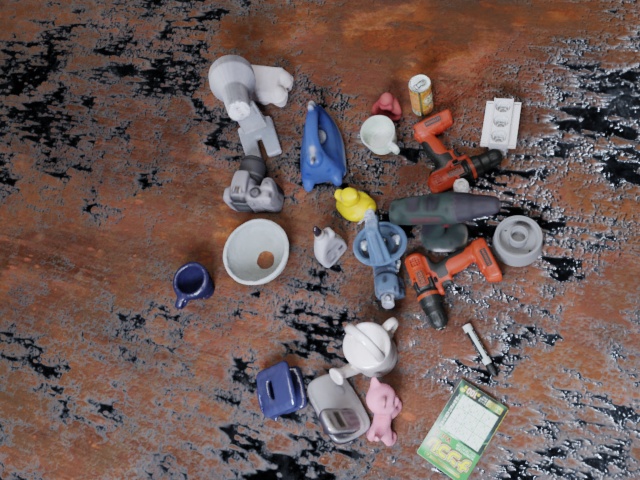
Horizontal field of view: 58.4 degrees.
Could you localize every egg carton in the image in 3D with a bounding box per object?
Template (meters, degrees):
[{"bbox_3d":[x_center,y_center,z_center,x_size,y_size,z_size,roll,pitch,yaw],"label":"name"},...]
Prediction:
[{"bbox_3d":[-0.149,-0.423,1.572,0.150,0.069,0.107,10,72,19],"label":"egg carton"}]

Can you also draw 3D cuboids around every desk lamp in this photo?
[{"bbox_3d":[-0.193,-0.338,1.471,0.118,0.214,0.203,-23,65,6],"label":"desk lamp"}]

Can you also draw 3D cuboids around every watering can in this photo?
[{"bbox_3d":[0.095,0.227,1.181,0.100,0.194,0.173,19,75,21],"label":"watering can"}]

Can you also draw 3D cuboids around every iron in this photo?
[{"bbox_3d":[-0.009,-0.259,1.430,0.118,0.142,0.258,-10,67,12],"label":"iron"}]

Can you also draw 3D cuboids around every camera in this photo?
[{"bbox_3d":[-0.167,-0.147,1.451,0.143,0.101,0.137,4,70,17],"label":"camera"}]

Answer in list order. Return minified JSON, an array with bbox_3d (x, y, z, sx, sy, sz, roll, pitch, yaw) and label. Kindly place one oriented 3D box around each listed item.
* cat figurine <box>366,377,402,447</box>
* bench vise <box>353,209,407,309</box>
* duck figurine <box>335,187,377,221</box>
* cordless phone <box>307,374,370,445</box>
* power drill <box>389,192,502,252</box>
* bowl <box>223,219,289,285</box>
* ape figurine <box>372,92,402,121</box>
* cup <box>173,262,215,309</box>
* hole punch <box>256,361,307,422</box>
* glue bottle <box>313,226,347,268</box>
[{"bbox_3d":[0.125,0.349,1.167,0.067,0.118,0.128,5,70,17],"label":"cat figurine"},{"bbox_3d":[0.142,0.032,1.231,0.121,0.220,0.207,-27,65,4],"label":"bench vise"},{"bbox_3d":[0.081,-0.093,1.371,0.104,0.086,0.077,20,75,21],"label":"duck figurine"},{"bbox_3d":[0.024,0.337,1.162,0.094,0.185,0.147,-35,64,0],"label":"cordless phone"},{"bbox_3d":[0.269,-0.043,1.232,0.229,0.209,0.075,1,69,16],"label":"power drill"},{"bbox_3d":[-0.145,0.038,1.387,0.167,0.075,0.167,-5,68,13],"label":"bowl"},{"bbox_3d":[0.169,-0.337,1.440,0.077,0.092,0.076,30,79,24],"label":"ape figurine"},{"bbox_3d":[-0.301,0.121,1.385,0.091,0.095,0.118,19,75,21],"label":"cup"},{"bbox_3d":[-0.091,0.330,1.248,0.101,0.091,0.108,-19,65,7],"label":"hole punch"},{"bbox_3d":[0.012,0.005,1.303,0.037,0.173,0.078,41,84,25],"label":"glue bottle"}]
